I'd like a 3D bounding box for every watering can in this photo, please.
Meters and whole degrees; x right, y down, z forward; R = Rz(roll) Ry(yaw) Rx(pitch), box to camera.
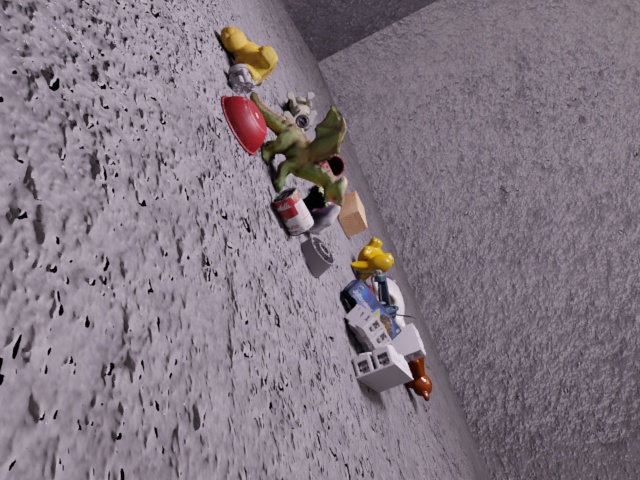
[{"bbox_3d":[0.282,0.269,1.963,0.345,0.103,0.227,60,13,-12],"label":"watering can"}]

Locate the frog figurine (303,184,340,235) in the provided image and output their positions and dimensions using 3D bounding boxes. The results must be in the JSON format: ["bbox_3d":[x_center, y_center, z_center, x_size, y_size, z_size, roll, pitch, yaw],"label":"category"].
[{"bbox_3d":[0.004,-0.074,1.471,0.156,0.123,0.140,63,42,-59],"label":"frog figurine"}]

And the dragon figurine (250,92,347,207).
[{"bbox_3d":[-0.039,-0.268,1.372,0.122,0.241,0.414,16,53,-69],"label":"dragon figurine"}]
